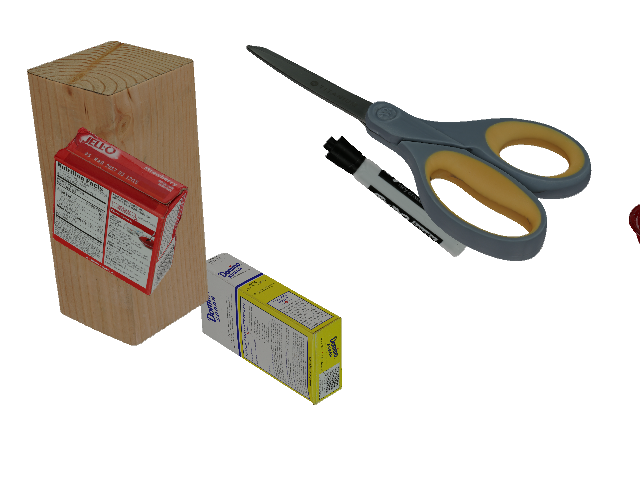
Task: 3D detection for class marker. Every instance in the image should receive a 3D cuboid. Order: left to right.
[{"bbox_3d":[0.052,-0.032,0.743,0.121,0.020,0.020,38,-4,-5],"label":"marker"}]

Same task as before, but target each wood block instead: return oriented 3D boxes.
[{"bbox_3d":[-0.153,-0.037,0.825,0.090,0.206,0.090,19,34,32],"label":"wood block"}]

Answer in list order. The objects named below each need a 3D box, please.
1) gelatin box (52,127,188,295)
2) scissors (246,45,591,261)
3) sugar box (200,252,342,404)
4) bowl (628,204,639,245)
[{"bbox_3d":[-0.121,-0.016,0.634,0.073,0.030,0.089,30,-36,6],"label":"gelatin box"},{"bbox_3d":[0.053,-0.062,0.541,0.096,0.016,0.202,-24,51,-23],"label":"scissors"},{"bbox_3d":[-0.053,0.087,1.098,0.048,0.093,0.176,-26,40,-35],"label":"sugar box"},{"bbox_3d":[0.411,0.007,1.146,0.162,0.055,0.162,-1,26,0],"label":"bowl"}]
